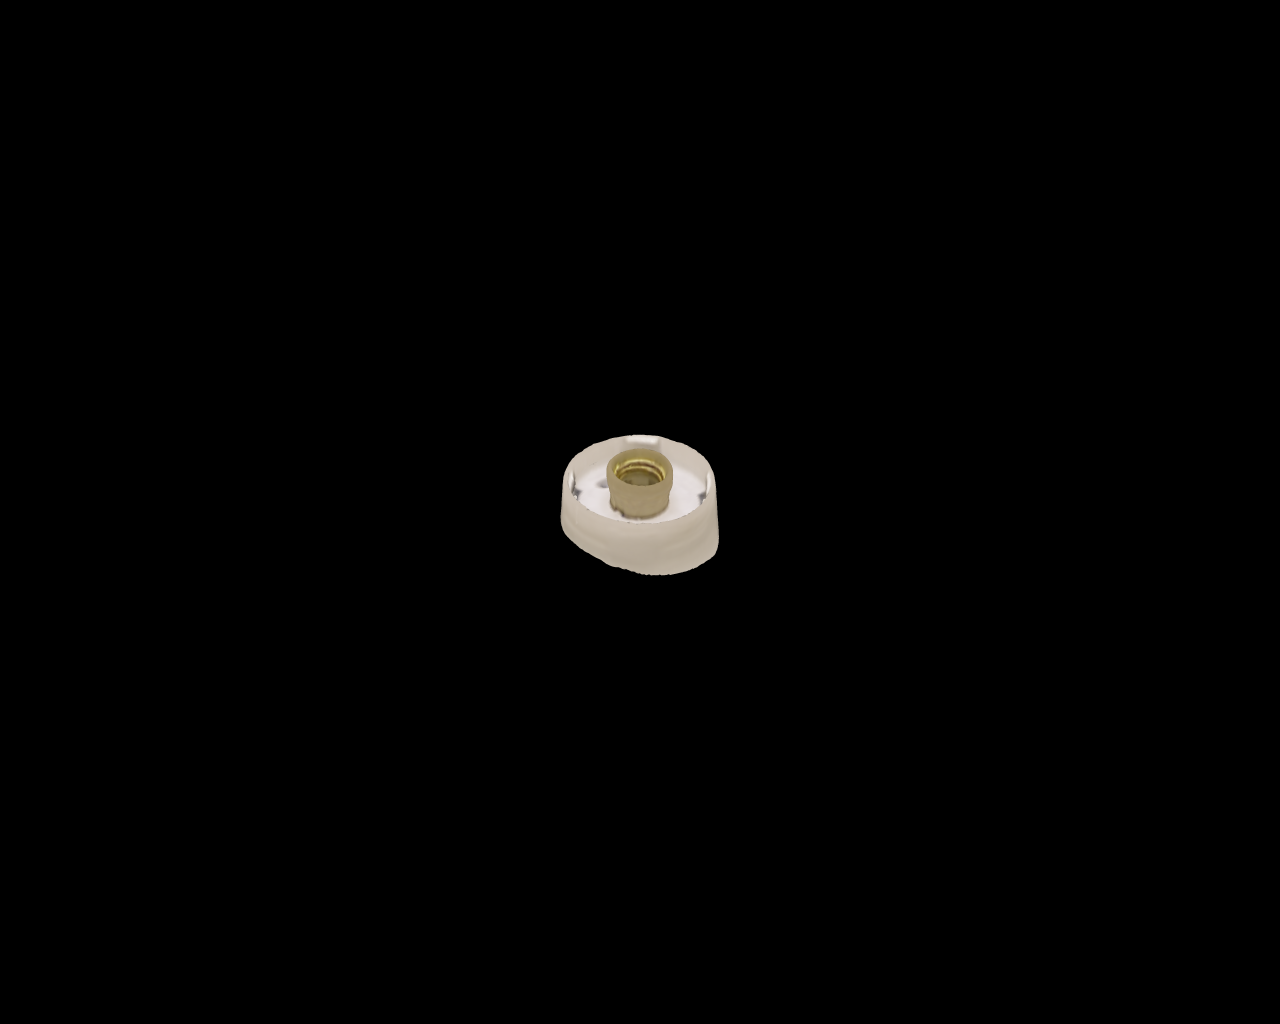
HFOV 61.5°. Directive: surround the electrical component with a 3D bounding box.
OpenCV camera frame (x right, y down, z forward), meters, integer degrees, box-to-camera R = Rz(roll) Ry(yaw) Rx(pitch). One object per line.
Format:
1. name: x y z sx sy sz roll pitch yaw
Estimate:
1. electrical component: 0.001 -0.003 0.650 0.099 0.064 0.099 0 38 0
